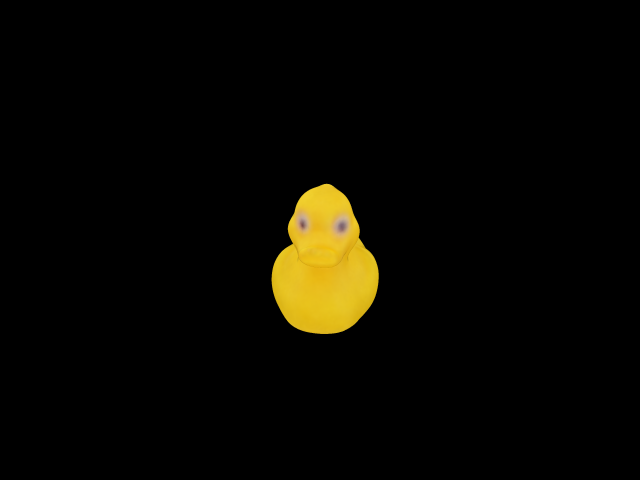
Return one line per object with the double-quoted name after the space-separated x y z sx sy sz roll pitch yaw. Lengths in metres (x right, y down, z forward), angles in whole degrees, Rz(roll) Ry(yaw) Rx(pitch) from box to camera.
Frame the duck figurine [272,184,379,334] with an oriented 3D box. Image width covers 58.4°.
0.004 0.001 0.400 0.077 0.086 0.104 3 33 6 "duck figurine"
